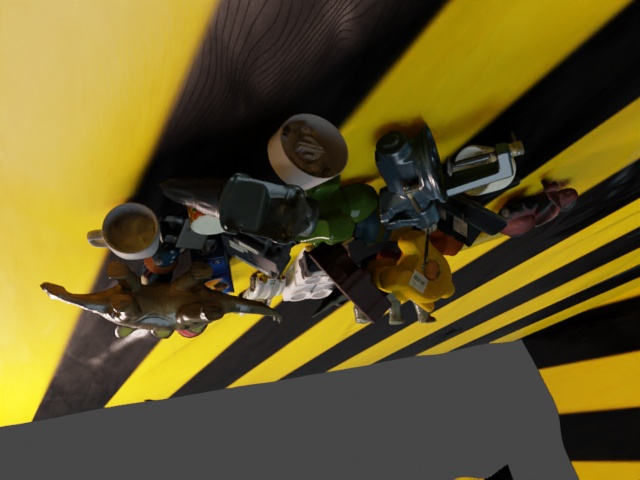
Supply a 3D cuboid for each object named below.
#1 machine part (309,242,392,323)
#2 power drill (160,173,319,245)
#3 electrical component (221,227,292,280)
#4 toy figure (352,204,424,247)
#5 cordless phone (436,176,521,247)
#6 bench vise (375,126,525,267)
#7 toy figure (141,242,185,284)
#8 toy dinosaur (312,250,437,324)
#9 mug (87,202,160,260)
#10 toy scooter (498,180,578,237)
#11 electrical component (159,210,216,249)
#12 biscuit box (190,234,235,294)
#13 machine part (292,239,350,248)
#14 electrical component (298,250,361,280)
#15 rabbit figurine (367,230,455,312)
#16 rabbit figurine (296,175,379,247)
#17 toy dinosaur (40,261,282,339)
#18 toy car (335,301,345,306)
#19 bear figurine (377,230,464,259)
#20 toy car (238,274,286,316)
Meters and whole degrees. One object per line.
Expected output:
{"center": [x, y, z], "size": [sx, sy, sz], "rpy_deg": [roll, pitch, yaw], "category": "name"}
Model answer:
{"center": [0.057, 0.071, 0.984], "size": [0.056, 0.179, 0.179], "rpy_deg": [-43, 155, -2], "category": "machine part"}
{"center": [-0.104, -0.046, 0.726], "size": [0.232, 0.086, 0.207], "rpy_deg": [12, 177, -14], "category": "power drill"}
{"center": [-0.108, 0.007, 0.935], "size": [0.115, 0.058, 0.134], "rpy_deg": [27, 160, 5], "category": "electrical component"}
{"center": [0.128, -0.031, 1.023], "size": [0.180, 0.089, 0.082], "rpy_deg": [-8, 161, -22], "category": "toy figure"}
{"center": [0.310, -0.071, 0.983], "size": [0.184, 0.147, 0.088], "rpy_deg": [-20, 116, -15], "category": "cordless phone"}
{"center": [0.198, -0.093, 0.843], "size": [0.241, 0.129, 0.223], "rpy_deg": [-15, 127, 21], "category": "bench vise"}
{"center": [-0.294, 0.046, 0.984], "size": [0.058, 0.064, 0.154], "rpy_deg": [28, 141, -7], "category": "toy figure"}
{"center": [0.149, 0.093, 1.210], "size": [0.404, 0.192, 0.131], "rpy_deg": [11, 162, -42], "category": "toy dinosaur"}
{"center": [-0.303, -0.002, 0.847], "size": [0.110, 0.081, 0.107], "rpy_deg": [-14, 167, -12], "category": "mug"}
{"center": [0.459, -0.074, 1.146], "size": [0.184, 0.075, 0.135], "rpy_deg": [-25, 156, 14], "category": "toy scooter"}
{"center": [-0.224, -0.017, 0.908], "size": [0.102, 0.045, 0.078], "rpy_deg": [0, 125, -36], "category": "electrical component"}
{"center": [-0.208, 0.050, 1.043], "size": [0.063, 0.059, 0.202], "rpy_deg": [-11, 156, -8], "category": "biscuit box"}
{"center": [-0.002, -0.003, 1.078], "size": [0.139, 0.039, 0.084], "rpy_deg": [3, 160, -40], "category": "machine part"}
{"center": [0.020, 0.044, 1.098], "size": [0.119, 0.048, 0.075], "rpy_deg": [-10, 163, -12], "category": "electrical component"}
{"center": [0.166, 0.063, 1.018], "size": [0.162, 0.122, 0.173], "rpy_deg": [27, 161, -28], "category": "rabbit figurine"}
{"center": [0.024, -0.044, 0.909], "size": [0.170, 0.121, 0.159], "rpy_deg": [-14, 166, -42], "category": "rabbit figurine"}
{"center": [-0.252, 0.118, 0.981], "size": [0.471, 0.105, 0.198], "rpy_deg": [11, 153, -29], "category": "toy dinosaur"}
{"center": [0.105, 0.108, 1.303], "size": [0.202, 0.053, 0.089], "rpy_deg": [-18, 157, -49], "category": "toy car"}
{"center": [0.229, -0.003, 1.154], "size": [0.196, 0.132, 0.120], "rpy_deg": [-32, 139, -47], "category": "bear figurine"}
{"center": [-0.140, 0.128, 1.263], "size": [0.073, 0.056, 0.201], "rpy_deg": [-2, 154, -27], "category": "toy car"}
